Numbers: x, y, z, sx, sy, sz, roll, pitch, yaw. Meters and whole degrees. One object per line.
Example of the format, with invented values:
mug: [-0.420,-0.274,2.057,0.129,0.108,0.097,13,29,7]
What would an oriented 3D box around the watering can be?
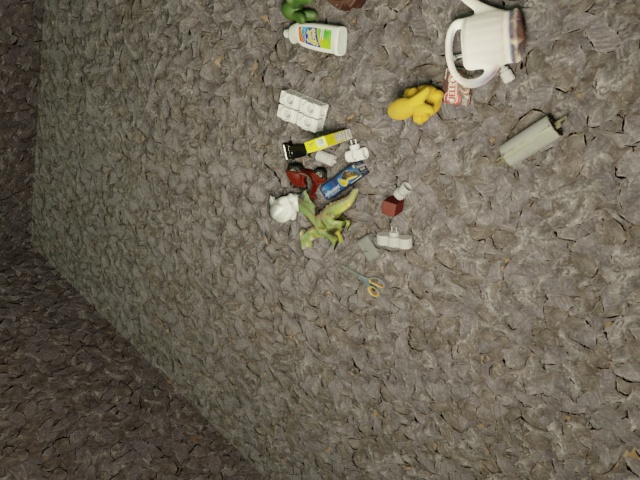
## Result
watering can: [0.474,-0.619,1.492,0.224,0.104,0.348,-1,90,27]

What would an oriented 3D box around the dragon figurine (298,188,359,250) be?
dragon figurine: [0.006,-0.100,1.986,0.244,0.124,0.400,33,132,16]

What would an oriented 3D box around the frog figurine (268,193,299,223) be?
frog figurine: [-0.127,-0.131,2.106,0.159,0.125,0.134,2,142,26]
